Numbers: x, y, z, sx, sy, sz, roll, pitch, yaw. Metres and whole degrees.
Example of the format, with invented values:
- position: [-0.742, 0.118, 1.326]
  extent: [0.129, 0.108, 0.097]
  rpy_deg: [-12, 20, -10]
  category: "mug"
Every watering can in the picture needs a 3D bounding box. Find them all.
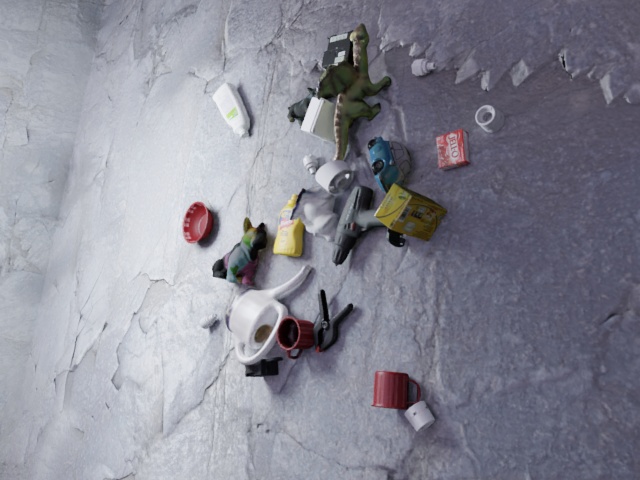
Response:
- position: [-0.167, 0.206, 1.571]
  extent: [0.226, 0.102, 0.350]
  rpy_deg: [20, 76, 47]
  category: "watering can"

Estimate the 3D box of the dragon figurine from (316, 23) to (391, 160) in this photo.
- position: [0.062, -0.400, 1.442]
  extent: [0.123, 0.241, 0.409]
  rpy_deg: [25, 94, 38]
  category: "dragon figurine"

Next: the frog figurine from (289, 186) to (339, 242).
- position: [0.005, -0.076, 1.508]
  extent: [0.160, 0.124, 0.136]
  rpy_deg: [32, 107, 6]
  category: "frog figurine"
